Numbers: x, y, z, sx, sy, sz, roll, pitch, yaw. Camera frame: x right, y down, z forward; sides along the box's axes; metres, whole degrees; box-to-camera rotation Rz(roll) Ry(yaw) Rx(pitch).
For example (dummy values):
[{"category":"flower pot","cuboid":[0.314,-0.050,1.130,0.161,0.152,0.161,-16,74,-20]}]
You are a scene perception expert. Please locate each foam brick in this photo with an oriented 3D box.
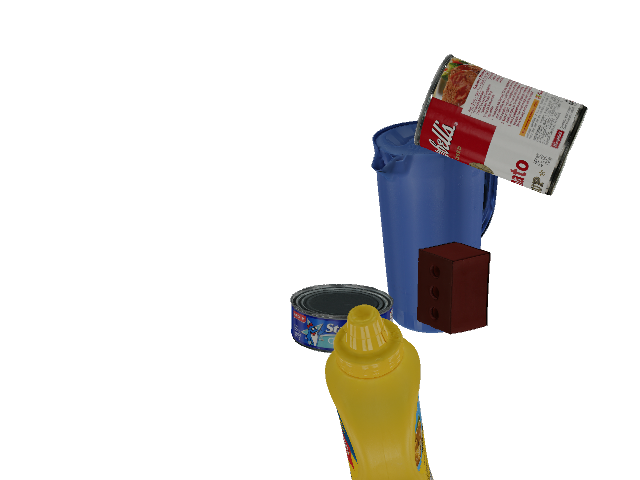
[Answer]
[{"category":"foam brick","cuboid":[0.131,0.046,1.054,0.051,0.078,0.053,-12,20,-34]}]

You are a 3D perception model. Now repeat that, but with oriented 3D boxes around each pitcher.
[{"category":"pitcher","cuboid":[0.142,-0.020,1.290,0.149,0.243,0.145,-1,23,7]}]

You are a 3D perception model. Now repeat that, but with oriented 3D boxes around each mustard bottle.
[{"category":"mustard bottle","cuboid":[0.039,0.115,0.671,0.058,0.191,0.096,-7,39,4]}]

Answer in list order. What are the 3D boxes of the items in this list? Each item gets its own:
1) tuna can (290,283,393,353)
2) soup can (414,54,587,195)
[{"category":"tuna can","cuboid":[0.018,0.065,0.889,0.086,0.034,0.086,0,15,0]},{"category":"soup can","cuboid":[0.125,-0.080,0.742,0.102,0.068,0.068,23,5,11]}]
